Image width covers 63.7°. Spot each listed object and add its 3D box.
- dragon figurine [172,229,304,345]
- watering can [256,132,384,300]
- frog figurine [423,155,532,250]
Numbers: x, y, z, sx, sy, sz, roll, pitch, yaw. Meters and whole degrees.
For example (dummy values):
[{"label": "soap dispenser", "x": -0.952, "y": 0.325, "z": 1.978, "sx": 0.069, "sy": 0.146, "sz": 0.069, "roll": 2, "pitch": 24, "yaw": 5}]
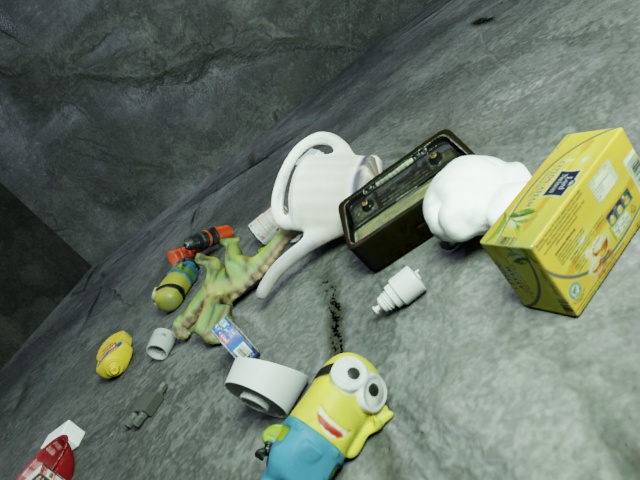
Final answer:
[{"label": "dragon figurine", "x": -0.172, "y": 0.107, "z": 1.060, "sx": 0.405, "sy": 0.120, "sz": 0.249, "roll": -27, "pitch": 41, "yaw": 34}, {"label": "watering can", "x": 0.003, "y": -0.048, "z": 0.962, "sx": 0.224, "sy": 0.102, "sz": 0.353, "roll": 3, "pitch": 70, "yaw": 26}, {"label": "frog figurine", "x": 0.205, "y": -0.047, "z": 0.629, "sx": 0.138, "sy": 0.122, "sz": 0.159, "roll": -24, "pitch": 5, "yaw": -9}]
